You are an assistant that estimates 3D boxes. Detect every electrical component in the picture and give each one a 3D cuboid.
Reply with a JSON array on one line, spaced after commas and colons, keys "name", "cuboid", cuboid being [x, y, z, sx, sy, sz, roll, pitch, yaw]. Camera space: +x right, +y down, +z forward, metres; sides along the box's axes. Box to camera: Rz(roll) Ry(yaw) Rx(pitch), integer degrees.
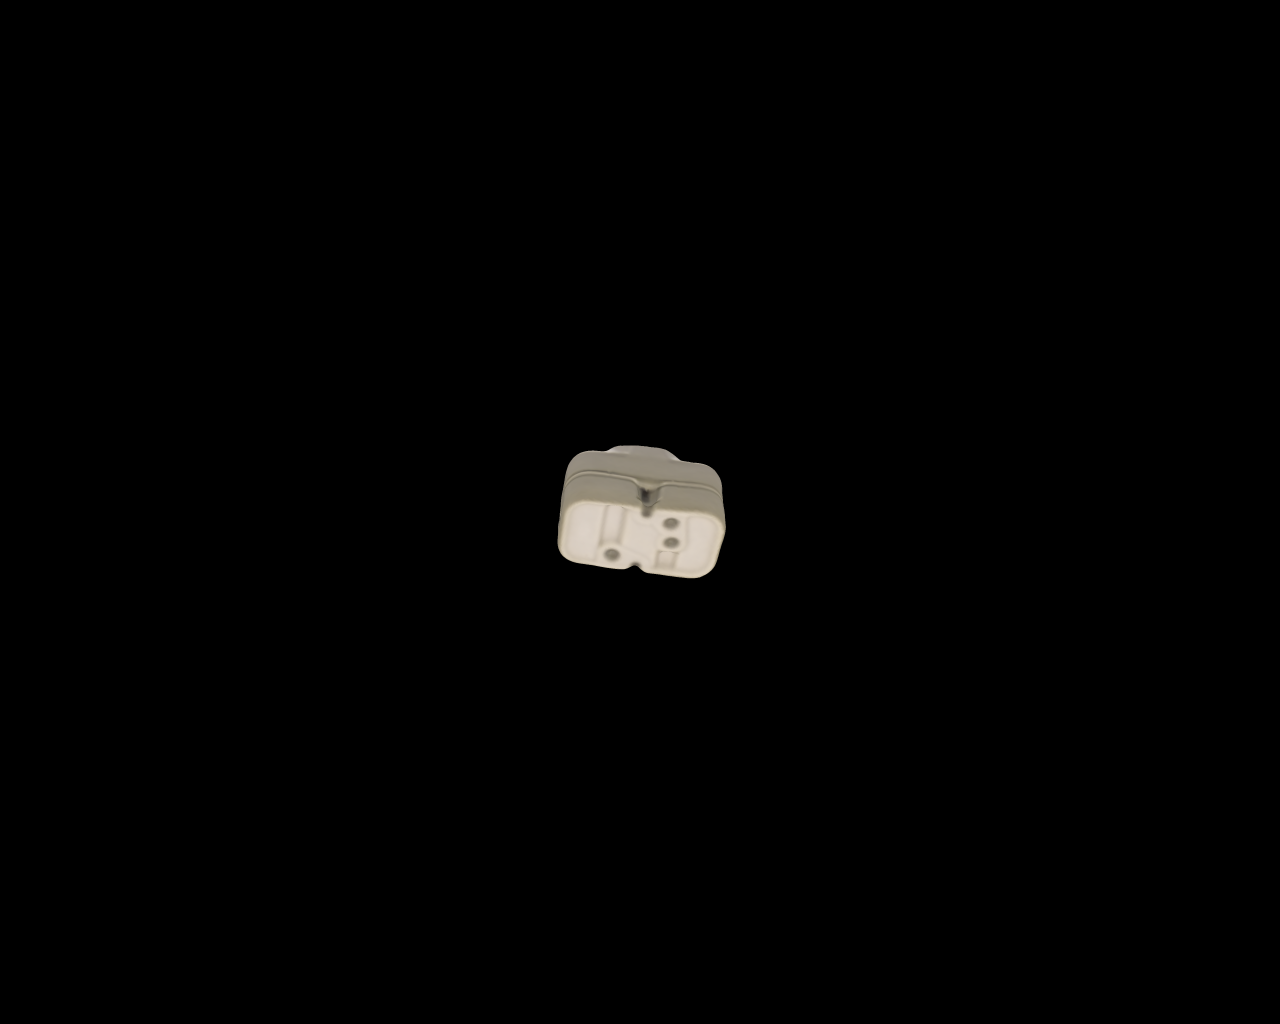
[{"name": "electrical component", "cuboid": [0.001, -0.003, 0.650, 0.095, 0.053, 0.059, 7, 40, -6]}]
